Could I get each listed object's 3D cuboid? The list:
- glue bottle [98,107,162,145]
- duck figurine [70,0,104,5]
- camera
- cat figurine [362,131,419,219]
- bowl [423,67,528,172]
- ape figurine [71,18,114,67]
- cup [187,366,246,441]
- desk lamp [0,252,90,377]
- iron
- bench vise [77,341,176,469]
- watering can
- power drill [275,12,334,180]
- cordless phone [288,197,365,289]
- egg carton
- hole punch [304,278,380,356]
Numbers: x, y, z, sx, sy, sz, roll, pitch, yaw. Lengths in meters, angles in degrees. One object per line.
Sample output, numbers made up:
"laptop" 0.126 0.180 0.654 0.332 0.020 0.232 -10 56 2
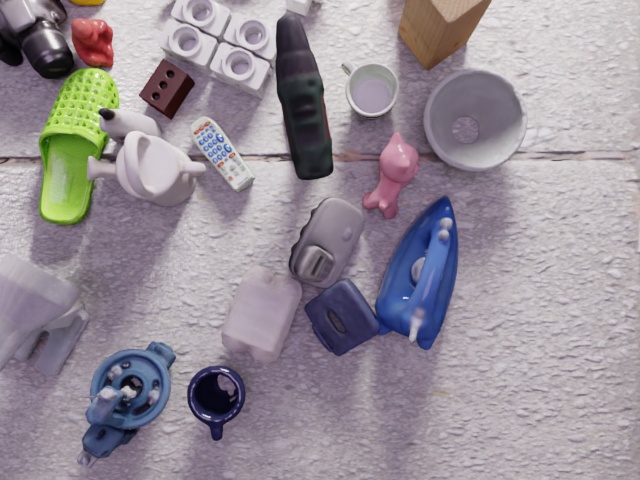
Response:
"glue bottle" -0.312 -0.183 0.908 0.078 0.173 0.037 -7 88 2
"duck figurine" -0.416 -0.450 0.962 0.104 0.086 0.077 26 89 2
"camera" -0.487 -0.337 0.953 0.143 0.101 0.137 -29 88 1
"cat figurine" 0.119 -0.102 0.922 0.067 0.118 0.128 21 89 2
"bowl" 0.248 -0.191 0.943 0.167 0.074 0.167 0 88 2
"ape figurine" -0.384 -0.338 0.955 0.076 0.092 0.078 38 90 2
"cup" -0.160 0.257 0.931 0.091 0.095 0.118 -2 88 2
"desk lamp" -0.444 0.123 0.883 0.118 0.213 0.203 28 89 2
"iron" 0.170 0.044 0.905 0.118 0.141 0.258 17 89 2
"bench vise" -0.304 0.266 0.872 0.121 0.219 0.207 14 89 2
"watering can" -0.273 -0.109 0.895 0.173 0.194 0.101 -23 88 1
"power drill" -0.025 -0.201 0.884 0.075 0.208 0.230 -11 88 2
"cordless phone" 0.008 0.003 0.889 0.094 0.185 0.148 24 89 2
"egg carton" -0.097 0.122 0.946 0.107 0.069 0.150 20 89 2
"hole punch" 0.035 0.129 0.932 0.101 0.091 0.108 -35 88 0
